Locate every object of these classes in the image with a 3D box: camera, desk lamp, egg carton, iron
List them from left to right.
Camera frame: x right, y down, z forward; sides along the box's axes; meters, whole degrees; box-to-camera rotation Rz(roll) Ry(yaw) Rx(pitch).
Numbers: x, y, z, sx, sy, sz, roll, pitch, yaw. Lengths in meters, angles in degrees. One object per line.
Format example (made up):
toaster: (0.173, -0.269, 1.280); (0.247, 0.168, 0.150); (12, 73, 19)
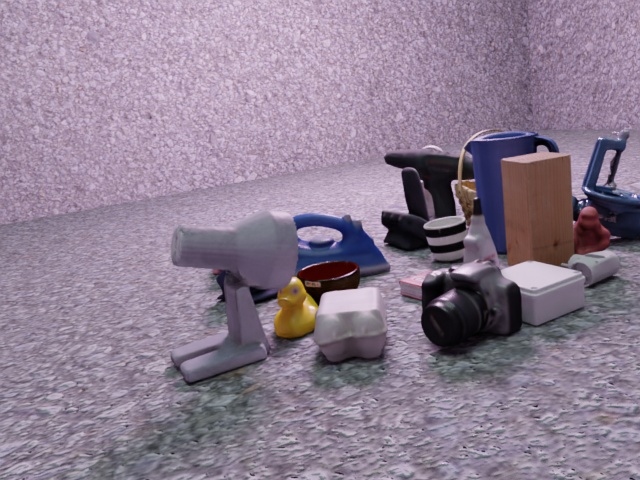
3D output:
desk lamp: (-0.127, 0.069, 0.840); (0.204, 0.214, 0.117); (-15, 15, -27)
iron: (0.011, 0.004, 1.186); (0.257, 0.141, 0.119); (-5, 14, 13)
egg carton: (0.046, 0.120, 0.840); (0.107, 0.069, 0.150); (-7, 14, 6)
camera: (0.194, 0.088, 0.818); (0.137, 0.101, 0.142); (-19, 17, -39)

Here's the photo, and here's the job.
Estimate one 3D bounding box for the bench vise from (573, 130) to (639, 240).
bench vise: (0.549, -0.103, 1.148); (0.207, 0.220, 0.121); (-7, 14, 6)

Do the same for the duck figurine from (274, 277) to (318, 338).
duck figurine: (-0.041, 0.101, 0.932); (0.077, 0.086, 0.105); (-3, 14, 20)

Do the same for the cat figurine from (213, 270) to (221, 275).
cat figurine: (-0.201, 0.023, 1.285); (0.067, 0.118, 0.127); (-17, 16, -32)

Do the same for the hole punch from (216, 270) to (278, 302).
hole punch: (-0.145, 0.070, 1.110); (0.109, 0.091, 0.100); (-15, 15, -27)

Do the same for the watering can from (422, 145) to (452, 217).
watering can: (0.321, -0.171, 1.619); (0.100, 0.194, 0.173); (-3, 15, 21)

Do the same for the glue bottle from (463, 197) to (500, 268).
glue bottle: (0.257, 0.017, 0.921); (0.037, 0.173, 0.078); (5, 19, 43)

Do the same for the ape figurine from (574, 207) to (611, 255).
ape figurine: (0.510, -0.017, 1.090); (0.077, 0.092, 0.076); (-1, 15, 27)

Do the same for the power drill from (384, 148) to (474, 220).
power drill: (0.280, -0.129, 1.438); (0.229, 0.208, 0.076); (-3, 15, 21)

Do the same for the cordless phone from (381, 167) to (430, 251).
cordless phone: (0.200, -0.079, 1.326); (0.094, 0.185, 0.147); (-15, 15, -28)
